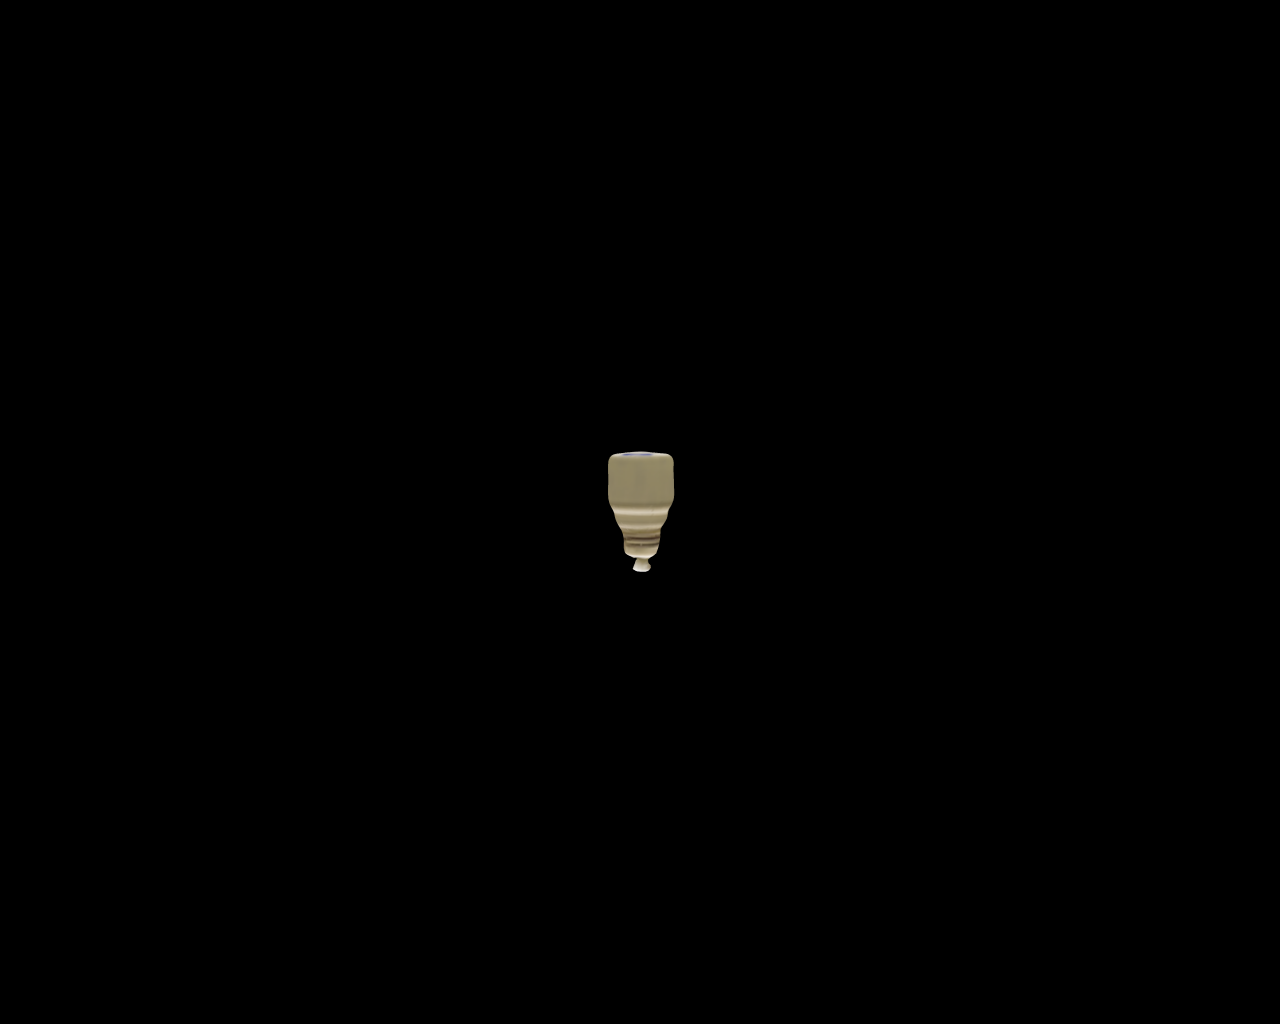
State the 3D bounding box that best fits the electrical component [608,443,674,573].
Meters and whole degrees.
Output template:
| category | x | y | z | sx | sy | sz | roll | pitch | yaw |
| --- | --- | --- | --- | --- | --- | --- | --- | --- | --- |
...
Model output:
| category | x | y | z | sx | sy | sz | roll | pitch | yaw |
| --- | --- | --- | --- | --- | --- | --- | --- | --- | --- |
| electrical component | 0.001 | -0.003 | 0.650 | 0.040 | 0.078 | 0.040 | 0 | 4 | 0 |
